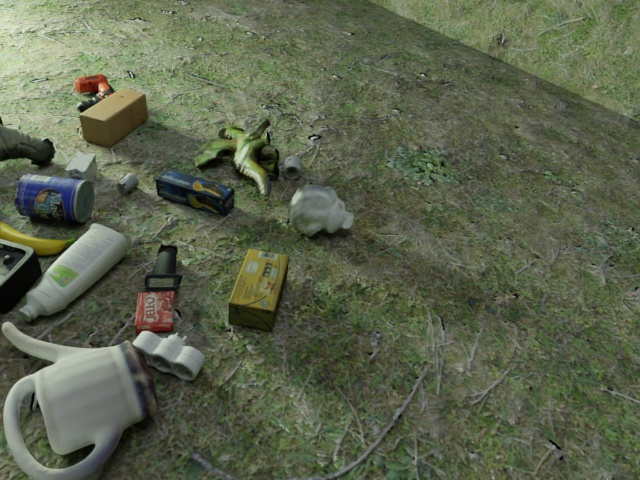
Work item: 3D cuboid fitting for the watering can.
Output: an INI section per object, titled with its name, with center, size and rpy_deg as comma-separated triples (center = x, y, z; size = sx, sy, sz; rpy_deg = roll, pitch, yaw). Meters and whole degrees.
[watering can]
center = -0.409, 0.233, 0.868
size = 0.226, 0.101, 0.354
rpy_deg = -16, 46, -28

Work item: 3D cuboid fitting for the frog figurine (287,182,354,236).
[frog figurine]
center = 0.004, -0.066, 1.306
size = 0.160, 0.121, 0.139
rpy_deg = 30, 75, 12

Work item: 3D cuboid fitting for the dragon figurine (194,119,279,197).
[dragon figurine]
center = -0.248, -0.238, 1.500
size = 0.242, 0.119, 0.420
rpy_deg = -9, 37, 6
